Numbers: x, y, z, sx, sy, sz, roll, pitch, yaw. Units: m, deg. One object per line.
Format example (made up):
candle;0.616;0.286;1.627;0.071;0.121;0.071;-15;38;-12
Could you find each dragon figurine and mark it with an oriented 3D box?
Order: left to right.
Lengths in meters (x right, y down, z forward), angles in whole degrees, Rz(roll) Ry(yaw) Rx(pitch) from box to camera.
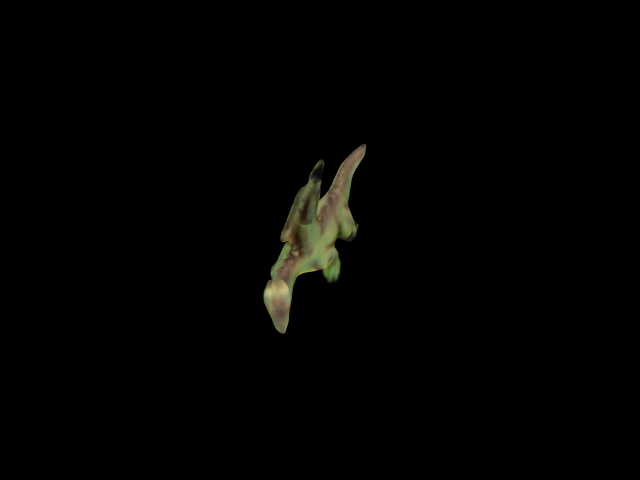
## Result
dragon figurine;0.003;-0.043;0.850;0.122;0.416;0.239;19;-19;6
